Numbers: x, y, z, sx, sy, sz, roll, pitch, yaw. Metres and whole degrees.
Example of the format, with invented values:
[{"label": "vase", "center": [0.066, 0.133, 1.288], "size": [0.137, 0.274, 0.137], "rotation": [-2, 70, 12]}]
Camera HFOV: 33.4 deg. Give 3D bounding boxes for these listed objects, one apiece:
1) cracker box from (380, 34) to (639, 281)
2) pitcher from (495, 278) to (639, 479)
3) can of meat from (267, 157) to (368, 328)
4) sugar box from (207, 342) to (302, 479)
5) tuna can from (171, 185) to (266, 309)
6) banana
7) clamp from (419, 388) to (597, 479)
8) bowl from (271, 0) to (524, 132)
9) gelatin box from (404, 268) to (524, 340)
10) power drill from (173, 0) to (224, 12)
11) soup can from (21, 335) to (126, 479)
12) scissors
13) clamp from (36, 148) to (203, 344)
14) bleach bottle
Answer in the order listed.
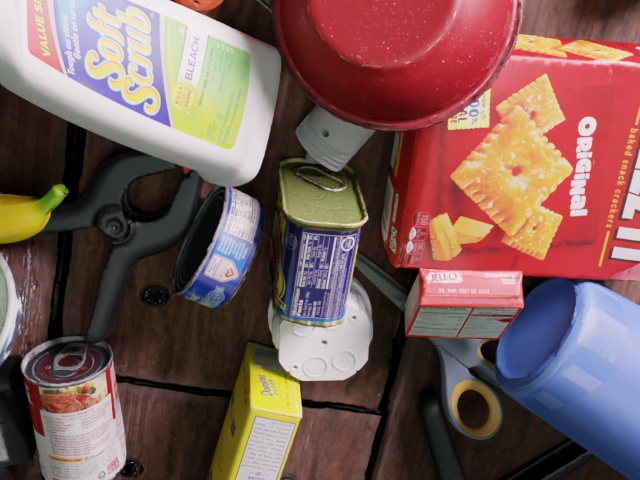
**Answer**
[{"label": "cracker box", "center": [0.160, -0.057, 0.752], "size": [0.213, 0.072, 0.164], "rotation": [4, 116, -7]}, {"label": "pitcher", "center": [0.263, 0.117, 0.825], "size": [0.242, 0.149, 0.145], "rotation": [32, 124, -16]}, {"label": "can of meat", "center": [-0.005, 0.001, 0.751], "size": [0.057, 0.102, 0.084], "rotation": [5, 118, -8]}, {"label": "sugar box", "center": [-0.060, 0.179, 0.839], "size": [0.048, 0.093, 0.176], "rotation": [15, 114, -12]}, {"label": "tuna can", "center": [-0.072, 0.005, 0.756], "size": [0.033, 0.086, 0.086], "rotation": [24, 112, -18]}, {"label": "banana", "center": [-0.266, -0.039, 0.733], "size": [0.198, 0.037, 0.070], "rotation": [17, 115, 3]}, {"label": "clamp", "center": [0.143, 0.228, 0.912], "size": [0.164, 0.036, 0.210], "rotation": [9, 112, -8]}, {"label": "bowl", "center": [0.042, -0.148, 0.652], "size": [0.162, 0.055, 0.162], "rotation": [1, 93, 12]}, {"label": "gelatin box", "center": [0.102, 0.047, 0.773], "size": [0.073, 0.030, 0.089], "rotation": [2, 159, -2]}, {"label": "power drill", "center": [-0.065, -0.243, 0.622], "size": [0.188, 0.057, 0.184], "rotation": [-36, 140, 13]}, {"label": "soup can", "center": [-0.187, 0.134, 0.820], "size": [0.068, 0.068, 0.102], "rotation": [-4, 117, -3]}, {"label": "scissors", "center": [0.086, 0.088, 0.835], "size": [0.201, 0.016, 0.096], "rotation": [26, 87, -17]}, {"label": "clamp", "center": [-0.143, -0.003, 0.770], "size": [0.171, 0.039, 0.120], "rotation": [-29, 111, 12]}, {"label": "bleach bottle", "center": [-0.144, -0.110, 0.643], "size": [0.250, 0.068, 0.102], "rotation": [15, 85, -37]}]
